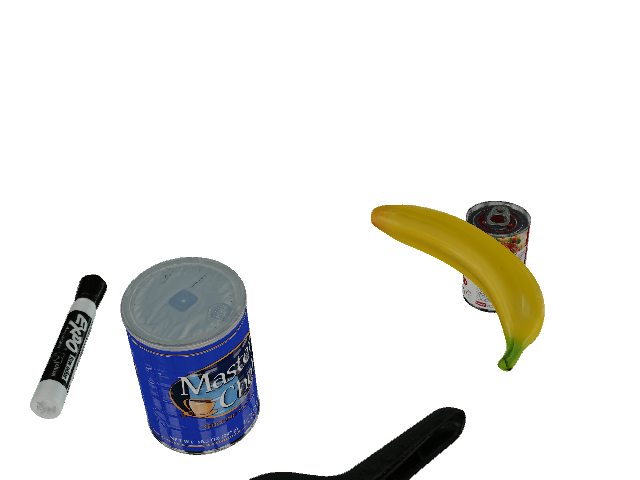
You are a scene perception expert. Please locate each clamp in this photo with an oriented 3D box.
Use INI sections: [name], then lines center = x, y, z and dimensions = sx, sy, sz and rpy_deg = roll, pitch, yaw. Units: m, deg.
[clamp]
center = 0.010, 0.166, 0.647
dimensions = 0.210, 0.036, 0.164
rpy_deg = -6, 29, 4

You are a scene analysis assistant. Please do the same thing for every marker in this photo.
[marker]
center = -0.159, 0.063, 0.681
dimensions = 0.020, 0.020, 0.121
rpy_deg = 0, 38, 6

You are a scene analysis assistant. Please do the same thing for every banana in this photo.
[banana]
center = 0.115, 0.020, 0.830
dimensions = 0.069, 0.037, 0.198
rpy_deg = -15, 41, -24

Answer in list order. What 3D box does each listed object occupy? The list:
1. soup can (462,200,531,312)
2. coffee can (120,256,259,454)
[soup can]
center = 0.188, 0.018, 1.144
dimensions = 0.068, 0.102, 0.068
rpy_deg = -2, 34, 1
[coffee can]
center = -0.108, 0.099, 0.911
dimensions = 0.103, 0.140, 0.103
rpy_deg = -2, 42, 2
